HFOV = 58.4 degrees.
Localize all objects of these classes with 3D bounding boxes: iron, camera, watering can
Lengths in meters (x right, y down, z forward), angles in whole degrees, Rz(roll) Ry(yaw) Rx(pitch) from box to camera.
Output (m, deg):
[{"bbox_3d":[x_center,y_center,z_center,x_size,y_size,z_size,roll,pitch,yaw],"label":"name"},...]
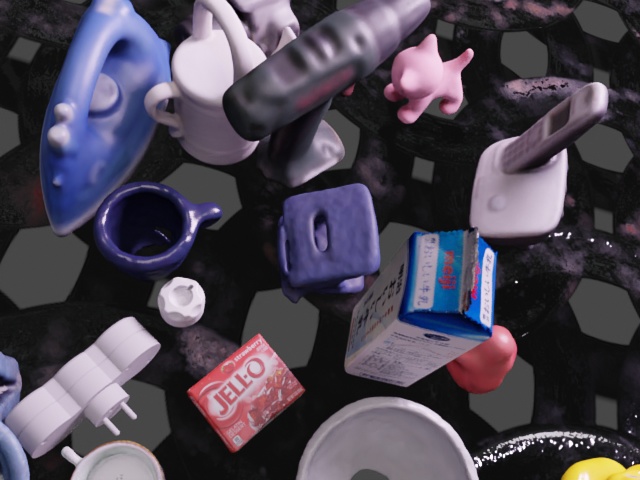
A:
[{"bbox_3d":[-0.234,-0.144,0.586,0.119,0.141,0.258,12,64,-7],"label":"iron"},{"bbox_3d":[-0.113,-0.275,0.696,0.137,0.100,0.143,-33,77,-24],"label":"camera"},{"bbox_3d":[-0.098,-0.175,0.602,0.101,0.194,0.173,38,64,6],"label":"watering can"}]

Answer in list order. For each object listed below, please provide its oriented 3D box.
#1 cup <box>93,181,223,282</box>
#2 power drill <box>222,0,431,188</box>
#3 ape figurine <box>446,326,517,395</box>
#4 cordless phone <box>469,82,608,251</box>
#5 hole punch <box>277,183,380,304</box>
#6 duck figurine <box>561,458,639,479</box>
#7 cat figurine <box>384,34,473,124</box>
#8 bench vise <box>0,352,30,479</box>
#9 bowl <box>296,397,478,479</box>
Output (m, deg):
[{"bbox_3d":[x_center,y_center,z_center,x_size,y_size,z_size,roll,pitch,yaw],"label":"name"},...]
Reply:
[{"bbox_3d":[-0.156,-0.001,0.565,0.118,0.095,0.091,-16,70,-19],"label":"cup"},{"bbox_3d":[0.000,-0.151,0.605,0.230,0.208,0.075,-34,77,-24],"label":"power drill"},{"bbox_3d":[0.170,0.115,0.588,0.078,0.092,0.076,14,64,-6],"label":"ape figurine"},{"bbox_3d":[0.248,-0.080,0.642,0.094,0.185,0.147,16,63,-5],"label":"cordless phone"},{"bbox_3d":[0.006,0.002,0.603,0.101,0.091,0.108,-1,66,-13],"label":"hole punch"},{"bbox_3d":[0.284,0.255,0.553,0.105,0.086,0.077,-32,76,-23],"label":"duck figurine"},{"bbox_3d":[0.134,-0.206,0.711,0.128,0.117,0.067,-20,72,-20],"label":"cat figurine"},{"bbox_3d":[-0.285,0.140,0.401,0.122,0.219,0.207,-21,72,-20],"label":"bench vise"},{"bbox_3d":[0.055,0.232,0.518,0.167,0.074,0.167,5,65,-10],"label":"bowl"}]
